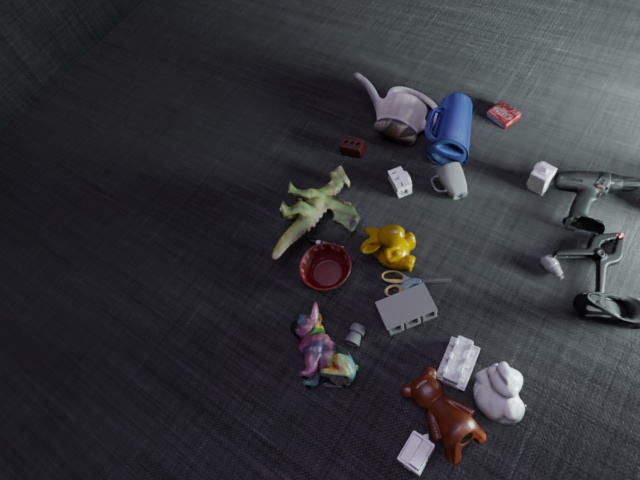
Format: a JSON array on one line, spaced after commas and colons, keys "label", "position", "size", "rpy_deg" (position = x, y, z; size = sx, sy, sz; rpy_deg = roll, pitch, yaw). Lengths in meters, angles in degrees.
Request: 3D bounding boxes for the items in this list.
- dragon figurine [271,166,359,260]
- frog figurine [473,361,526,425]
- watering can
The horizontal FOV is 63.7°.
[{"label": "dragon figurine", "position": [0.005, -0.083, 1.645], "size": [0.243, 0.119, 0.420], "rpy_deg": [8, 54, 8]}, {"label": "frog figurine", "position": [0.436, 0.370, 1.244], "size": [0.123, 0.156, 0.140], "rpy_deg": [-27, 58, -2]}, {"label": "watering can", "position": [0.251, -0.460, 1.813], "size": [0.348, 0.102, 0.229], "rpy_deg": [22, 63, 5]}]
